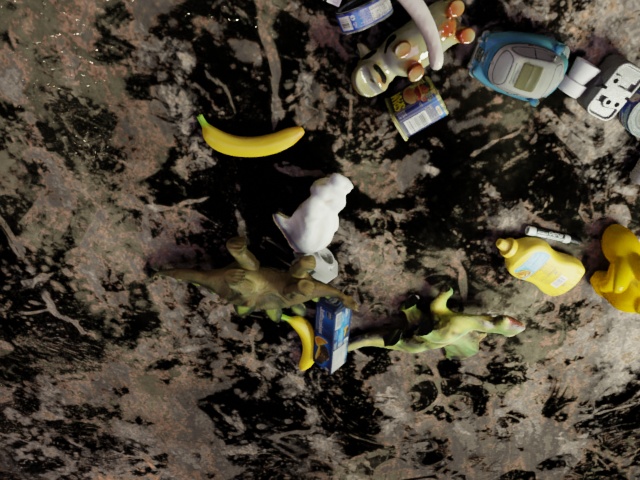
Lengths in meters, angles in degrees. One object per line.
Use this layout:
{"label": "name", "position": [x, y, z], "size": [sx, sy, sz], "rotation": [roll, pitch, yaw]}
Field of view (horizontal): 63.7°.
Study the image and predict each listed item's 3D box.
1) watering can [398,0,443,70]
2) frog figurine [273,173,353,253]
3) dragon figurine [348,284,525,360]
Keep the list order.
{"label": "watering can", "position": [0.095, -0.417, 0.700], "size": [0.224, 0.105, 0.345], "rotation": [5, 100, 2]}
{"label": "frog figurine", "position": [0.003, -0.050, 0.990], "size": [0.159, 0.125, 0.135], "rotation": [-29, 153, 10]}
{"label": "dragon figurine", "position": [0.267, 0.233, 1.191], "size": [0.240, 0.125, 0.405], "rotation": [37, 134, -29]}
